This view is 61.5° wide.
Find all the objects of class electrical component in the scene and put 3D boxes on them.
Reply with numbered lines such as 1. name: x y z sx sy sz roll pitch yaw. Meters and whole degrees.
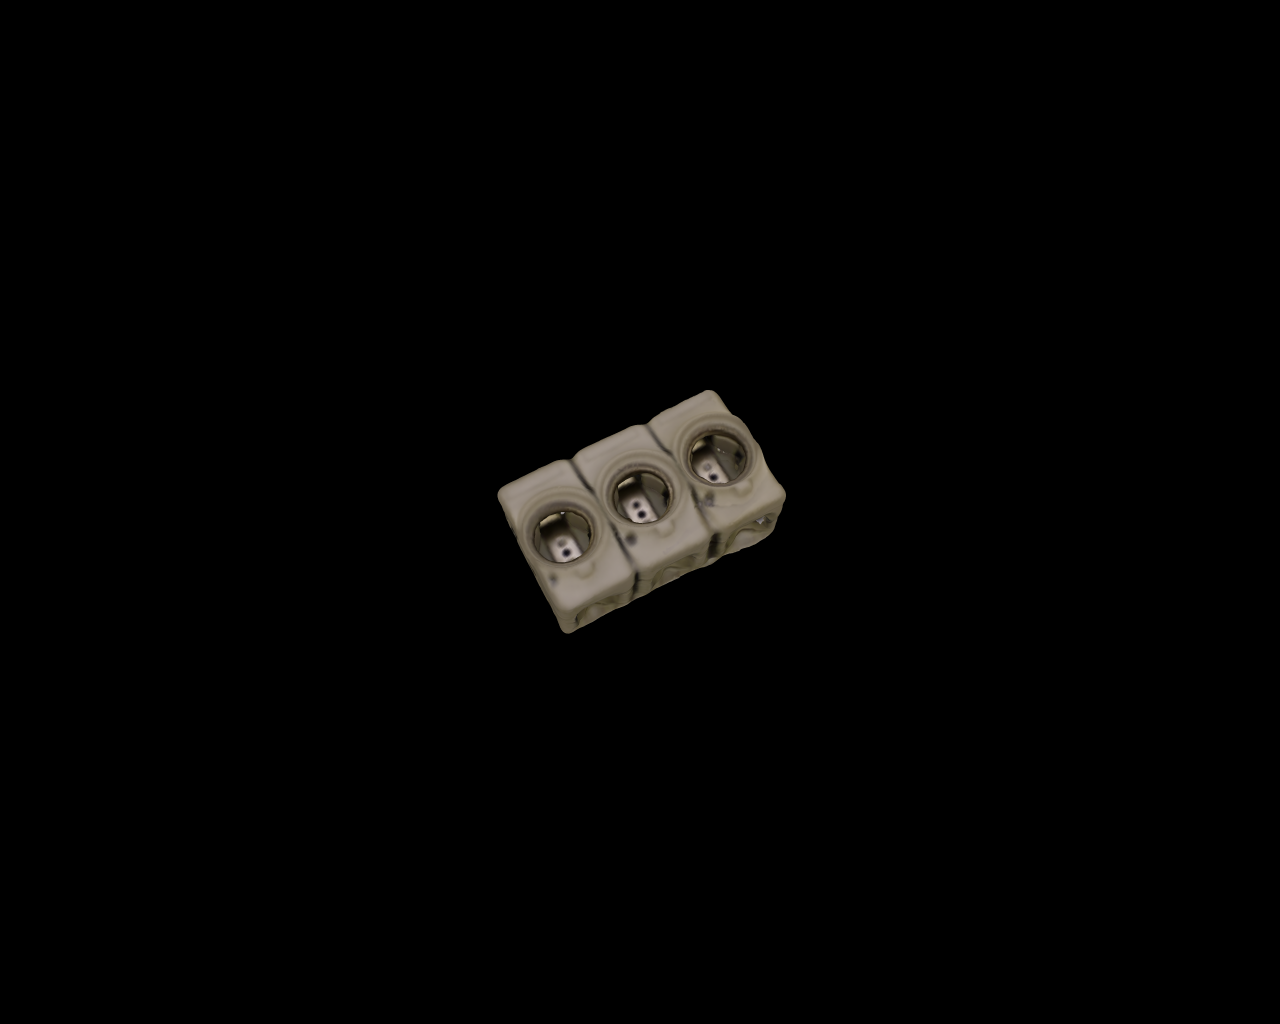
1. electrical component: 0.001 -0.003 0.650 0.150 0.089 0.061 -26 -20 -11
